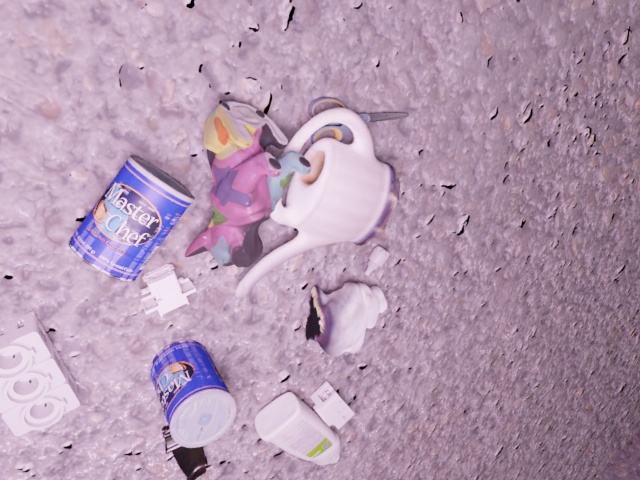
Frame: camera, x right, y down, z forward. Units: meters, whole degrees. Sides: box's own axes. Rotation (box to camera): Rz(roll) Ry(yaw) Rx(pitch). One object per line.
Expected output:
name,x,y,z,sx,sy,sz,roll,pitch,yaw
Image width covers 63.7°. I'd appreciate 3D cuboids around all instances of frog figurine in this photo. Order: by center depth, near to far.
frog figurine,0.063,0.146,0.973,0.160,0.123,0.137,-2,94,-19

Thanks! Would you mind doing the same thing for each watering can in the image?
watering can,0.003,-0.043,0.856,0.223,0.105,0.344,17,104,-33
